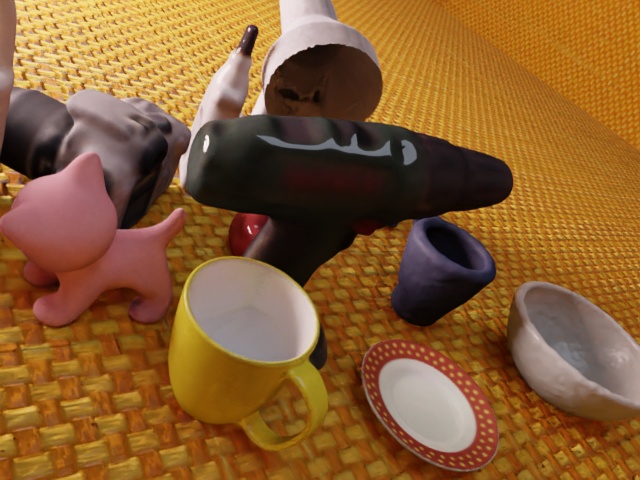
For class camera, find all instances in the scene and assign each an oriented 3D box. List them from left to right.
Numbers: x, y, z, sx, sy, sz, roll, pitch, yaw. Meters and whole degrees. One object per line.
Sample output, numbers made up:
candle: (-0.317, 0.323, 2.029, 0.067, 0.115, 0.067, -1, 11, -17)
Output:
camera: (-0.197, -0.086, 0.487, 0.137, 0.100, 0.143, 28, 31, -3)

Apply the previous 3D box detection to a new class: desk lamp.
desk lamp: (-0.034, -0.167, 0.634, 0.118, 0.213, 0.203, 11, 35, -29)

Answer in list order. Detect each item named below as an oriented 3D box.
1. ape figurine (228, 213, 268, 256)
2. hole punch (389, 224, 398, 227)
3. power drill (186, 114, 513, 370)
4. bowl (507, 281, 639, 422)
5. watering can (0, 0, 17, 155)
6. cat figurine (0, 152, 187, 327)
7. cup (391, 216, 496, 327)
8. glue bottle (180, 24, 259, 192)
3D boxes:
ape figurine: (-0.040, -0.016, 0.527, 0.078, 0.092, 0.076, -10, 48, -47)
hole punch: (0.075, -0.084, 0.725, 0.101, 0.091, 0.108, 26, 31, -7)
power drill: (0.004, 0.002, 0.423, 0.230, 0.208, 0.075, 12, 35, -28)
bowl: (0.255, 0.124, 0.587, 0.168, 0.074, 0.167, 22, 32, -14)
watering can: (-0.252, -0.101, 0.372, 0.172, 0.194, 0.101, 42, 33, 19)
cat figurine: (-0.151, -0.002, 0.387, 0.128, 0.117, 0.067, 1, 41, -39)
cup: (0.108, 0.031, 0.580, 0.092, 0.095, 0.117, 10, 36, -30)
glue bottle: (-0.097, -0.131, 0.567, 0.037, 0.173, 0.078, 15, 33, -23)
